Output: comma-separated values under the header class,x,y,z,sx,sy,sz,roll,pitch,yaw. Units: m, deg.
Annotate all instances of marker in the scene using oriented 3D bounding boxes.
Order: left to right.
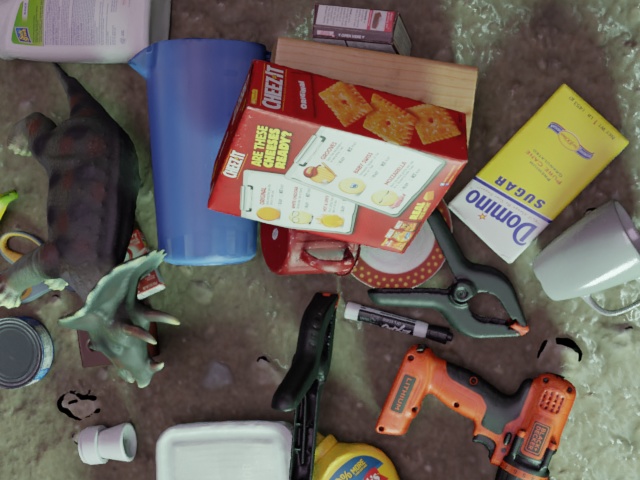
class,x,y,z,sx,sy,sz,roll,pitch,yaw
marker,0.087,0.092,1.171,0.121,0.020,0.020,14,94,13

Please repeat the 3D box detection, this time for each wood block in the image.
class,x,y,z,sx,sy,sz,roll,pitch,yaw
wood block,0.049,-0.146,1.107,0.206,0.091,0.090,7,90,-6

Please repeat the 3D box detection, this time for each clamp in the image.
class,x,y,z,sx,sy,sz,roll,pitch,yaw
clamp,-0.011,0.147,1.135,0.036,0.210,0.164,5,133,11
clamp,0.139,0.058,1.136,0.171,0.039,0.120,41,107,-1

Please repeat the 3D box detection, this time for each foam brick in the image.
class,x,y,z,sx,sy,sz,roll,pitch,yaw
foam brick,-0.232,0.115,1.230,0.078,0.051,0.053,-10,89,13

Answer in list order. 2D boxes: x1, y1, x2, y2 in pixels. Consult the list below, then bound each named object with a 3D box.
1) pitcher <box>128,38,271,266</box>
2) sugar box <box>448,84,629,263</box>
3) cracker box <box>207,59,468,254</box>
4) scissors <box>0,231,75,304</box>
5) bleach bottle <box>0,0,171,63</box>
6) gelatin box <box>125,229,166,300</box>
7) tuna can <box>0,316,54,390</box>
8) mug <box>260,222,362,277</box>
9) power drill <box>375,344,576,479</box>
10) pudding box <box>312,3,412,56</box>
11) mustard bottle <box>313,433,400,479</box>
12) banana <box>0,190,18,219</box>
class,x,y,z,sx,sy,sz,roll,pitch,yaw
pitcher,-0.114,-0.097,1.169,0.149,0.144,0.243,2,95,25
sugar box,0.228,-0.068,1.122,0.093,0.048,0.176,44,99,9
cracker box,0.014,-0.077,1.038,0.213,0.164,0.072,13,53,-12
scissors,-0.308,0.064,1.265,0.202,0.016,0.096,34,96,11
bleach bottle,-0.301,-0.257,1.236,0.251,0.068,0.102,4,89,16
gelatin box,-0.233,0.039,1.231,0.089,0.030,0.073,-25,79,3
tuna can,-0.361,0.133,1.270,0.086,0.033,0.086,0,91,13
mug,-0.007,0.001,1.131,0.081,0.117,0.093,-2,122,-27
power drill,0.158,0.206,1.138,0.188,0.057,0.184,22,92,9
pudding box,0.045,-0.213,1.128,0.090,0.113,0.039,7,87,12
mustard bottle,0.049,0.280,1.161,0.096,0.058,0.192,-43,80,-7
banana,-0.408,0.024,1.268,0.070,0.037,0.198,30,107,51
